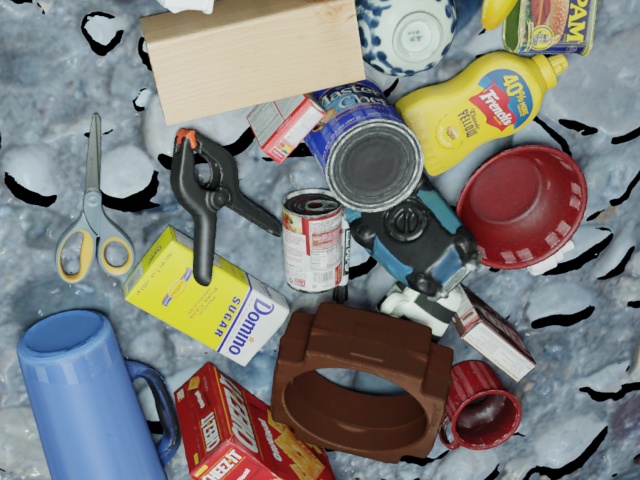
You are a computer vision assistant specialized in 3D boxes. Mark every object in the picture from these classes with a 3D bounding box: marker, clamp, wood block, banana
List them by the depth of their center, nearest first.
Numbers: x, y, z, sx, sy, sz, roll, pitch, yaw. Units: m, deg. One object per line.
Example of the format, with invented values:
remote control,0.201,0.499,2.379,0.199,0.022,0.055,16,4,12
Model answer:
banana,0.228,-0.294,1.064,0.198,0.037,0.069,-41,126,11
wood block,-0.069,-0.194,1.079,0.206,0.090,0.091,-14,120,-6
clamp,-0.121,-0.037,1.162,0.120,0.039,0.171,-46,119,-27
marker,0.026,0.022,1.259,0.020,0.020,0.121,-4,118,-11

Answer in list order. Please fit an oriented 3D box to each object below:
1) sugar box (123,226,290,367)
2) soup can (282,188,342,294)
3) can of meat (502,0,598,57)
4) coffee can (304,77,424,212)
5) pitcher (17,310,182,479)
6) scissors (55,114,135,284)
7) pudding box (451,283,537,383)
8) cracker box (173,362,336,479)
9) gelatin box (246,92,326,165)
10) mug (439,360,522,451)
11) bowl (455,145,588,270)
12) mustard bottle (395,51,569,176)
sugar box,-0.129,0.068,1.232,0.176,0.048,0.093,33,106,-25
soup can,-0.008,0.001,1.212,0.068,0.068,0.102,-7,119,-10
can of meat,0.245,-0.249,1.139,0.084,0.057,0.102,-1,109,-9
coffee can,0.040,-0.105,1.123,0.102,0.140,0.103,-6,119,-11
pitcher,-0.257,0.202,1.237,0.145,0.149,0.243,-6,117,7
scissors,-0.232,-0.036,1.168,0.096,0.016,0.202,15,113,-22
pudding box,0.207,0.113,1.310,0.113,0.090,0.039,36,105,-27
cracker box,-0.069,0.262,1.282,0.072,0.164,0.213,-44,119,9
gelatin box,-0.036,-0.130,1.122,0.030,0.089,0.073,36,104,-30
mug,0.193,0.217,1.368,0.093,0.081,0.117,27,108,-25
bowl,0.227,-0.047,1.249,0.162,0.055,0.162,-6,119,-11
mustard bottle,0.186,-0.154,1.180,0.191,0.058,0.096,-28,120,2
